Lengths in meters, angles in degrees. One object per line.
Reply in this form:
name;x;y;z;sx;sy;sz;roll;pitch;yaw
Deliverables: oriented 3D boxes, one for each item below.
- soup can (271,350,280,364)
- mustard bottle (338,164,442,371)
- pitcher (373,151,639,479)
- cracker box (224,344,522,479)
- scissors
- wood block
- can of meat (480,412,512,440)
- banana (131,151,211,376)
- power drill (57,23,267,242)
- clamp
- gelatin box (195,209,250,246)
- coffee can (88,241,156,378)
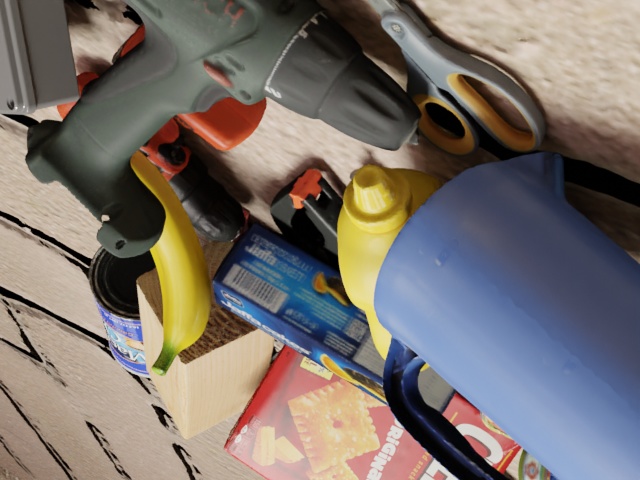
soup can;-0.006;0.161;1.086;0.069;0.068;0.102;-2;137;51
mustard bottle;0.053;0.008;0.696;0.058;0.096;0.191;20;159;27
pitcher;0.146;0.080;0.593;0.243;0.144;0.149;45;154;34
cracker box;0.046;0.169;0.929;0.214;0.164;0.072;33;-165;5
scissors;0.044;-0.113;0.621;0.201;0.016;0.096;38;154;-7
wood block;-0.103;0.093;0.961;0.090;0.090;0.206;57;161;20
can of meat;0.172;0.123;0.828;0.102;0.057;0.084;23;154;23
banana;-0.124;0.000;0.807;0.037;0.069;0.198;-9;105;38
power drill;-0.109;-0.079;0.811;0.184;0.057;0.188;40;153;-10
clamp;-0.006;0.001;0.850;0.120;0.039;0.171;14;147;28
gelatin box;-0.107;-0.018;0.943;0.089;0.030;0.073;28;153;8
coffee can;-0.172;0.065;1.077;0.103;0.102;0.140;28;153;13
